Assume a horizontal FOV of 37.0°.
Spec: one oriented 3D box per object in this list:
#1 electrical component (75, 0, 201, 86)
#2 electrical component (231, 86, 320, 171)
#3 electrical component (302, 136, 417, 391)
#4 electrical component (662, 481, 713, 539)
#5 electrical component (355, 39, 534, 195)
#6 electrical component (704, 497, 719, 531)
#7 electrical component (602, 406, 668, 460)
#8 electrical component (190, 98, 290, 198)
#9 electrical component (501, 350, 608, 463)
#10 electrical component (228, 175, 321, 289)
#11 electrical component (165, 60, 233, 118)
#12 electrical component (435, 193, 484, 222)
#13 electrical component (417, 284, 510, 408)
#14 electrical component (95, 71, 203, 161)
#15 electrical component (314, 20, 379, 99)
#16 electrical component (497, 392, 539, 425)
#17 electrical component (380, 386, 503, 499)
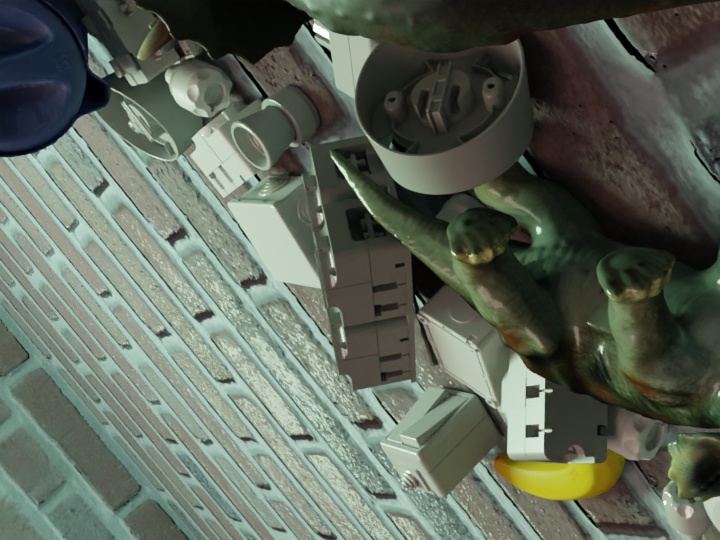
[{"bbox_3d":[-0.192,-0.216,0.876,0.079,0.063,0.121,6,133,58],"label":"electrical component"},{"bbox_3d":[-0.065,-0.110,0.828,0.045,0.055,0.045,38,154,22],"label":"electrical component"},{"bbox_3d":[0.000,0.000,0.808,0.186,0.060,0.105,84,175,-55],"label":"electrical component"},{"bbox_3d":[0.236,0.174,0.767,0.035,0.035,0.061,27,151,41],"label":"electrical component"},{"bbox_3d":[0.049,-0.094,0.610,0.099,0.099,0.064,27,155,40],"label":"electrical component"},{"bbox_3d":[0.259,0.147,0.665,0.080,0.051,0.080,38,154,22],"label":"electrical component"},{"bbox_3d":[0.179,0.103,0.747,0.062,0.043,0.043,25,147,44],"label":"electrical component"},{"bbox_3d":[-0.103,-0.105,0.909,0.055,0.050,0.089,52,156,-8],"label":"electrical component"},{"bbox_3d":[0.133,0.086,0.737,0.050,0.089,0.056,8,168,-21],"label":"electrical component"},{"bbox_3d":[-0.057,-0.036,0.937,0.100,0.048,0.099,8,134,56],"label":"electrical component"},{"bbox_3d":[-0.140,-0.156,0.904,0.062,0.043,0.043,30,150,40],"label":"electrical component"},{"bbox_3d":[0.064,-0.024,0.747,0.040,0.046,0.040,38,155,22],"label":"electrical component"},{"bbox_3d":[0.093,0.051,0.801,0.062,0.061,0.096,32,159,36],"label":"electrical component"},{"bbox_3d":[-0.195,-0.145,0.988,0.099,0.064,0.099,38,154,22],"label":"electrical component"},{"bbox_3d":[-0.003,-0.150,0.671,0.077,0.047,0.065,35,153,29],"label":"electrical component"},{"bbox_3d":[0.124,0.101,0.846,0.040,0.040,0.046,22,151,46],"label":"electrical component"},{"bbox_3d":[0.065,0.152,0.951,0.062,0.096,0.061,4,130,58],"label":"electrical component"}]
